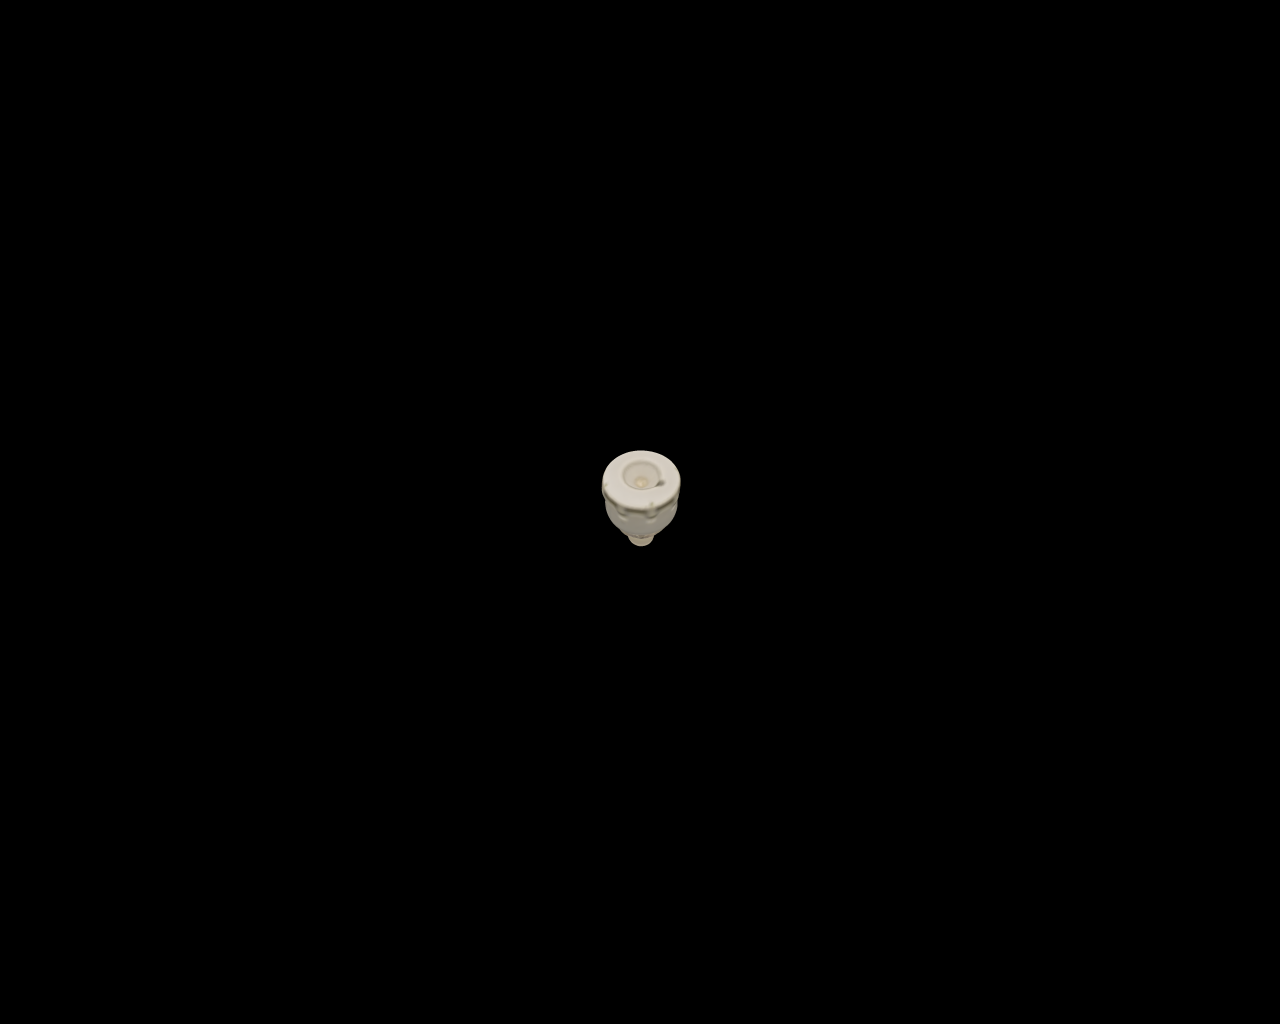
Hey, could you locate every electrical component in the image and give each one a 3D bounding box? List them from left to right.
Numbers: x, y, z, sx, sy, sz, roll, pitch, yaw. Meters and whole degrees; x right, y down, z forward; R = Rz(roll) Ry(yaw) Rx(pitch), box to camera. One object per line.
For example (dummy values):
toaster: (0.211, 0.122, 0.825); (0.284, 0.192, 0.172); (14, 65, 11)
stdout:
electrical component: (0.001, -0.003, 0.650); (0.048, 0.048, 0.062); (0, -40, 0)
